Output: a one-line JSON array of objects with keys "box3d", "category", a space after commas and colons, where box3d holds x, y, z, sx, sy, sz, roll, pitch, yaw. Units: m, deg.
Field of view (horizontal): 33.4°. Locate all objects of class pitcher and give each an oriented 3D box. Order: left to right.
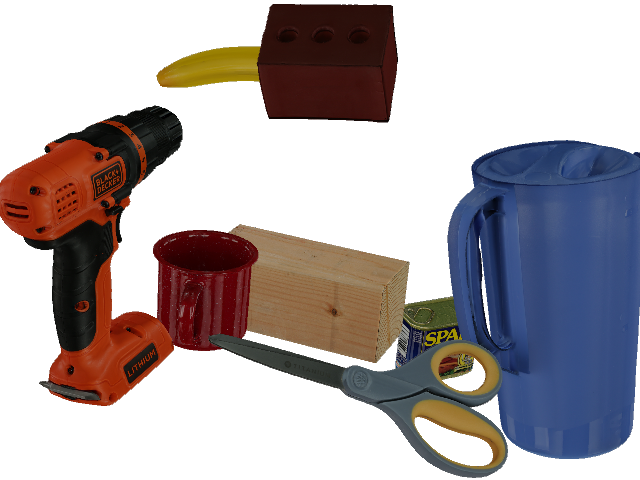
[{"box3d": [0.185, 0.049, 0.851, 0.149, 0.243, 0.145, -2, 18, 12], "category": "pitcher"}]

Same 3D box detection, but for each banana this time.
[{"box3d": [-0.074, -0.177, 1.121, 0.198, 0.037, 0.069, 10, 44, 19], "category": "banana"}]

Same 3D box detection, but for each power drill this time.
[{"box3d": [-0.151, 0.008, 0.766, 0.057, 0.188, 0.184, 8, 25, 25], "category": "power drill"}]

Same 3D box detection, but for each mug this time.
[{"box3d": [-0.105, 0.050, 0.942, 0.093, 0.081, 0.117, 6, 23, 2], "category": "mug"}]

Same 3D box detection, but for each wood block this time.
[{"box3d": [-0.017, 0.056, 1.177, 0.206, 0.091, 0.090, 13, 24, 19], "category": "wood block"}]

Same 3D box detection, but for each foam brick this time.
[{"box3d": [0.005, -0.108, 0.651, 0.078, 0.053, 0.051, 3, -33, 12], "category": "foam brick"}]

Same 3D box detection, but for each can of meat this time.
[{"box3d": [0.143, 0.122, 1.300, 0.102, 0.084, 0.057, -8, 29, -23], "category": "can of meat"}]

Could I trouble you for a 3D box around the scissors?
[{"box3d": [0.036, 0.077, 0.671, 0.201, 0.096, 0.016, 32, -32, -6], "category": "scissors"}]
